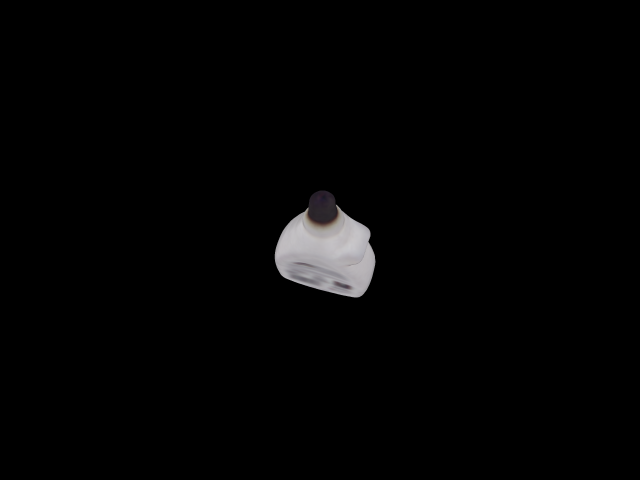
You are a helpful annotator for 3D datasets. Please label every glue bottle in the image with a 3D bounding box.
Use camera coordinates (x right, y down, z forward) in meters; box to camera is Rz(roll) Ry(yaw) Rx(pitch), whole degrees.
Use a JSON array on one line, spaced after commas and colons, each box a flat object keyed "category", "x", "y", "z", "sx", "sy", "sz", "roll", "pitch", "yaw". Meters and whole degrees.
[{"category": "glue bottle", "x": 0.004, "y": 0.001, "z": 0.400, "sx": 0.078, "sy": 0.173, "sz": 0.037, "roll": 16, "pitch": 74, "yaw": 5}]
